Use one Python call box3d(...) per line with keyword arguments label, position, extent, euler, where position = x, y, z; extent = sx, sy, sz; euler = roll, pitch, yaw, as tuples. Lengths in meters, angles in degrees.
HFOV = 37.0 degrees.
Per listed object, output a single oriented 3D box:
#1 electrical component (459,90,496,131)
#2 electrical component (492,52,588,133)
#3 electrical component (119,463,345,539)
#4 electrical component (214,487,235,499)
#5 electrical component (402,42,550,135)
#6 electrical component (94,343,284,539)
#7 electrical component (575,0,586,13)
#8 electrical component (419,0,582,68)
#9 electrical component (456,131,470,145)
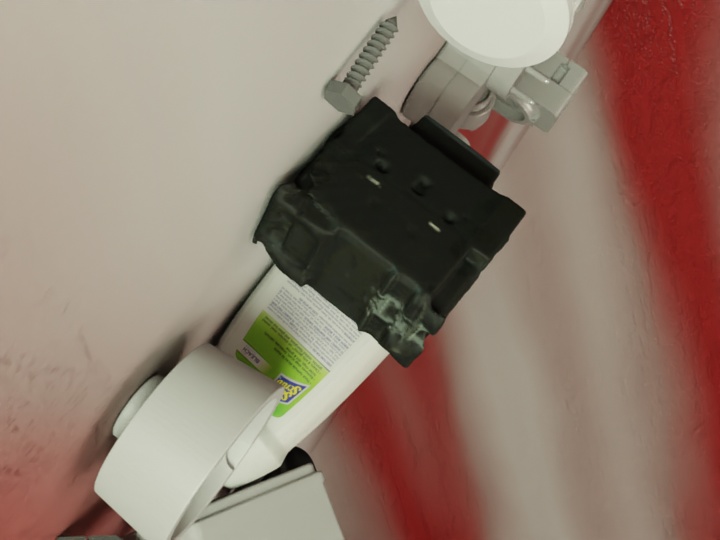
box3d(label="electrical component", position=(0.089, -0.142, 0.868), extent=(0.043, 0.043, 0.062), euler=(-53, 173, -19))
box3d(label="electrical component", position=(0.136, -0.161, 0.908), extent=(0.055, 0.089, 0.050), euler=(-54, 174, -8))
box3d(label="electrical component", position=(-0.086, 0.174, 0.682), extent=(0.109, 0.056, 0.109), euler=(-13, 169, -45))
box3d(label="electrical component", position=(-0.082, 0.097, 0.768), extent=(0.108, 0.056, 0.108), euler=(-51, 173, -38))
box3d(label="electrical component", position=(0.099, -0.146, 0.766), extent=(0.138, 0.074, 0.052), euler=(-54, 175, -5))
box3d(label="electrical component", position=(-0.097, 0.089, 0.577), extent=(0.108, 0.060, 0.108), euler=(-54, 174, -8))
box3d(label="electrical component", position=(0.144, -0.210, 0.857), extent=(0.078, 0.058, 0.057), euler=(-48, 174, -49))
box3d(label="electrical component", position=(0.072, -0.144, 0.527), extent=(0.051, 0.080, 0.080), euler=(-58, 177, -29))
box3d(label="electrical component", position=(0.075, -0.102, 1.015), extent=(0.065, 0.044, 0.044), euler=(-58, 176, -14))
